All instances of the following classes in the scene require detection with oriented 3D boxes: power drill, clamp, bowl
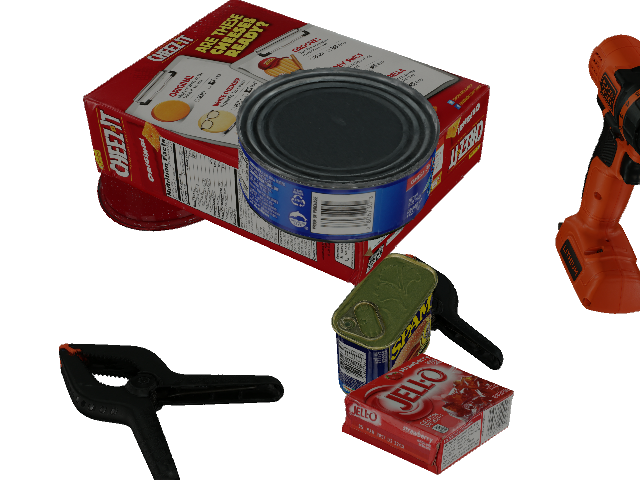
[{"bbox_3d":[0.234,-0.039,0.804,0.057,0.188,0.184,3,34,-4],"label":"power drill"},{"bbox_3d":[0.126,0.083,1.148,0.120,0.171,0.039,3,-44,-8],"label":"clamp"},{"bbox_3d":[-0.149,0.138,0.974,0.210,0.036,0.164,25,37,31],"label":"clamp"},{"bbox_3d":[-0.136,-0.084,0.970,0.162,0.162,0.055,0,-43,19],"label":"bowl"}]

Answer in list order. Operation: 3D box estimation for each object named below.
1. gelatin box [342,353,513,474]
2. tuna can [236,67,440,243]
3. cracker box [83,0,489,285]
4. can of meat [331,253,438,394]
[{"bbox_3d":[0.069,0.108,0.679,0.073,0.030,0.089,20,25,35],"label":"gelatin box"},{"bbox_3d":[0.007,-0.038,0.457,0.086,0.034,0.086,1,41,-1],"label":"tuna can"},{"bbox_3d":[-0.020,-0.073,0.710,0.214,0.072,0.164,23,45,25],"label":"cracker box"},{"bbox_3d":[0.054,0.076,0.890,0.057,0.084,0.102,22,50,23],"label":"can of meat"}]
